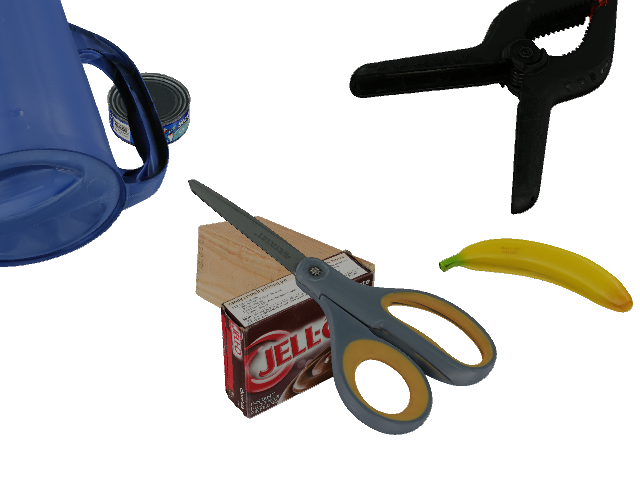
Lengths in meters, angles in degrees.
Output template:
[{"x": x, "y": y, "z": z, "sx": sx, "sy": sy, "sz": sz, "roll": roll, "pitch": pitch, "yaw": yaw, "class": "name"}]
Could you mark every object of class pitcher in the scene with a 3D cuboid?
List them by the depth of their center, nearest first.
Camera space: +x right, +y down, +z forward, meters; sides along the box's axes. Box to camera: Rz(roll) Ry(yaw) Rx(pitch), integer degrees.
[{"x": -0.216, "y": -0.114, "z": 0.753, "sx": 0.145, "sy": 0.243, "sz": 0.149, "roll": -28, "pitch": -29, "yaw": 16, "class": "pitcher"}]

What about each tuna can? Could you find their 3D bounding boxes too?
[{"x": -0.180, "y": -0.137, "z": 1.121, "sx": 0.086, "sy": 0.086, "sz": 0.034, "roll": 0, "pitch": -43, "yaw": -8, "class": "tuna can"}]

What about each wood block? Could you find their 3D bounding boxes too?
[{"x": -0.044, "y": 0.045, "z": 1.191, "sx": 0.090, "sy": 0.090, "sz": 0.206, "roll": -10, "pitch": 22, "yaw": -39, "class": "wood block"}]

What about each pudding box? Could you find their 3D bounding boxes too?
[{"x": -0.016, "y": 0.067, "z": 0.778, "sx": 0.113, "sy": 0.090, "sz": 0.039, "roll": -25, "pitch": 47, "yaw": -28, "class": "pudding box"}]

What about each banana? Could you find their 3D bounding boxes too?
[{"x": 0.224, "y": 0.032, "z": 1.085, "sx": 0.198, "sy": 0.037, "sz": 0.069, "roll": 11, "pitch": 47, "yaw": 27, "class": "banana"}]

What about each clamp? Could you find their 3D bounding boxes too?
[{"x": 0.149, "y": -0.115, "z": 0.767, "sx": 0.209, "sy": 0.165, "sz": 0.036, "roll": -32, "pitch": -28, "yaw": -19, "class": "clamp"}]

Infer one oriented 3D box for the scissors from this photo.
[{"x": -0.005, "y": 0.036, "z": 0.573, "sx": 0.202, "sy": 0.096, "sz": 0.016, "roll": 24, "pitch": -38, "yaw": 11, "class": "scissors"}]
